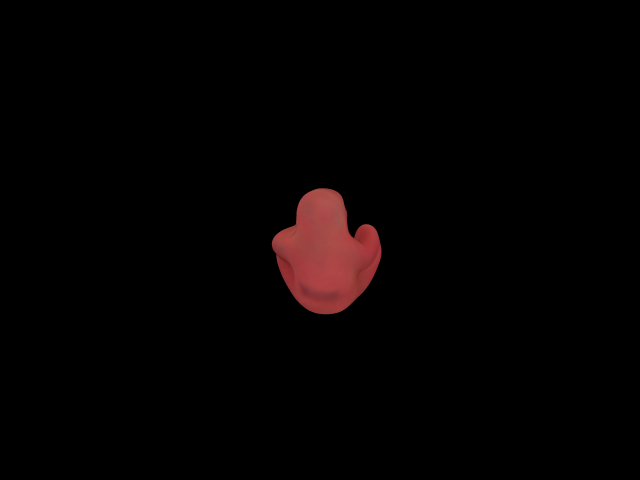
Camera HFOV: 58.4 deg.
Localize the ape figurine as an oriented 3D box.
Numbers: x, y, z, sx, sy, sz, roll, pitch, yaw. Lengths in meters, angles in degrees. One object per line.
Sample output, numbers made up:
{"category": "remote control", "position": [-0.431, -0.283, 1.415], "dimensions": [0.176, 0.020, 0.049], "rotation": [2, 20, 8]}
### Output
{"category": "ape figurine", "position": [0.004, 0.001, 0.400], "dimensions": [0.077, 0.092, 0.076], "rotation": [11, 51, 9]}
